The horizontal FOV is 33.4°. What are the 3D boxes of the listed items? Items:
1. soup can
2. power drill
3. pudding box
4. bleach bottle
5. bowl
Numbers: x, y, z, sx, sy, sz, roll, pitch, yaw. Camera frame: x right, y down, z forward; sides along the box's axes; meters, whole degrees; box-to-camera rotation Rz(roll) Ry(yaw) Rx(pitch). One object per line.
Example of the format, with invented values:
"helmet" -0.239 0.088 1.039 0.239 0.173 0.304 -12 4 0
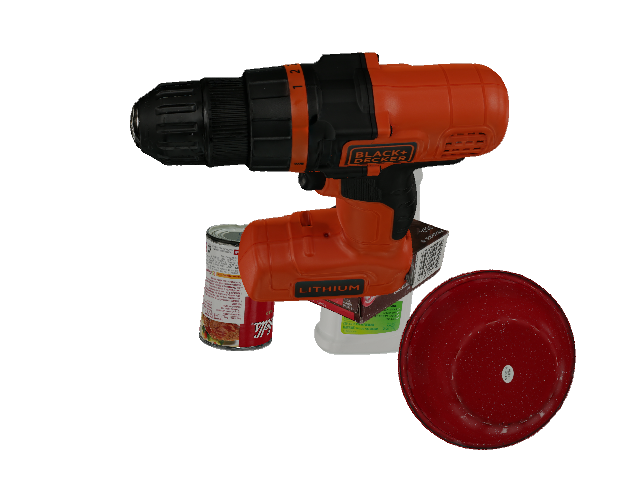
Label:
"soup can" -0.075 0.041 0.975 0.068 0.102 0.068 5 15 -1
"power drill" -0.005 -0.028 0.578 0.184 0.057 0.188 -2 -26 -7
"pudding box" 0.026 0.011 0.779 0.090 0.039 0.113 23 30 31
"bleach bottle" 0.052 -0.007 1.123 0.102 0.251 0.068 0 18 -12
"bowl" 0.150 0.108 0.913 0.162 0.162 0.055 0 5 -8
